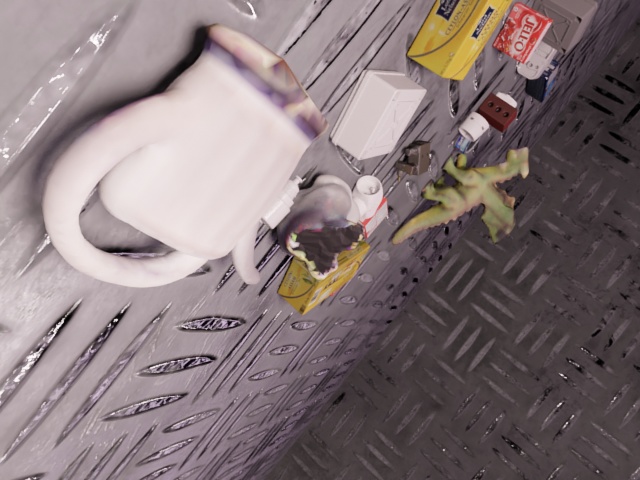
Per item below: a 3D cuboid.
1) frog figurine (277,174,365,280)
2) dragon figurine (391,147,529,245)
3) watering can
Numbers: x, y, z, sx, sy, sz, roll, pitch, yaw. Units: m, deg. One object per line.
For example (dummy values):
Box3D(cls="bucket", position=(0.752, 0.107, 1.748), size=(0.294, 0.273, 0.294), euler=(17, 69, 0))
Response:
Box3D(cls="frog figurine", position=(0.002, -0.038, 0.756), size=(0.163, 0.122, 0.134), euler=(-87, -170, -54))
Box3D(cls="dragon figurine", position=(0.399, -0.090, 1.363), size=(0.410, 0.244, 0.121), euler=(-54, 166, 2))
Box3D(cls="watering can", position=(-0.083, -0.049, 0.466), size=(0.224, 0.105, 0.345), euler=(-52, 162, 3))
